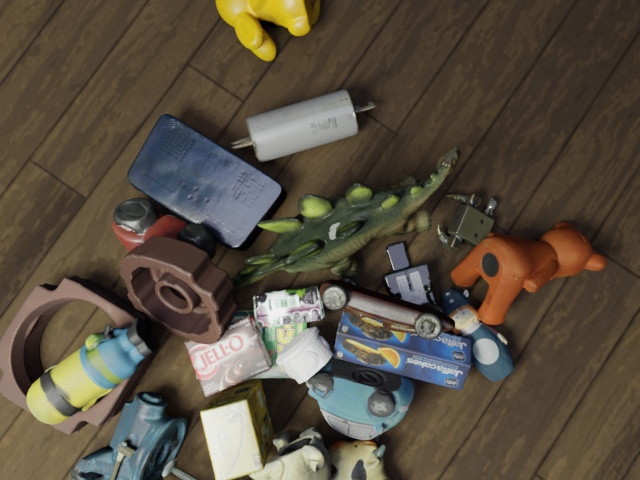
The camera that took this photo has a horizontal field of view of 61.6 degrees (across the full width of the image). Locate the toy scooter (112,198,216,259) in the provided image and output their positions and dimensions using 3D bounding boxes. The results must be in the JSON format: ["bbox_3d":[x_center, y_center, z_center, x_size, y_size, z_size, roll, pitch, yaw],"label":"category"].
[{"bbox_3d":[-0.238,0.015,0.841,0.184,0.135,0.075,19,49,19],"label":"toy scooter"}]

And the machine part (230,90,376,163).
[{"bbox_3d":[-0.028,-0.183,0.864,0.243,0.079,0.079,-15,85,0],"label":"machine part"}]

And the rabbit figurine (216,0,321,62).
[{"bbox_3d":[-0.090,-0.382,0.883,0.173,0.122,0.162,4,94,15],"label":"rabbit figurine"}]

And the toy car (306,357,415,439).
[{"bbox_3d":[0.057,0.247,0.813,0.162,0.109,0.102,9,102,11],"label":"toy car"}]

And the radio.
[{"bbox_3d":[-0.181,-0.087,0.862,0.230,0.073,0.131,32,87,5],"label":"radio"}]

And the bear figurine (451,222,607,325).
[{"bbox_3d":[0.326,0.040,0.833,0.196,0.131,0.120,-5,45,-28],"label":"bear figurine"}]

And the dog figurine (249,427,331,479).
[{"bbox_3d":[-0.018,0.383,0.768,0.121,0.172,0.190,-23,83,-28],"label":"dog figurine"}]

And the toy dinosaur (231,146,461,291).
[{"bbox_3d":[-0.002,-0.002,0.788,0.471,0.198,0.105,-34,69,30],"label":"toy dinosaur"}]

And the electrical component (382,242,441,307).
[{"bbox_3d":[0.139,0.062,0.854,0.075,0.048,0.119,-12,86,0],"label":"electrical component"}]

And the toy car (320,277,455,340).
[{"bbox_3d":[0.096,0.102,0.787,0.202,0.089,0.053,17,95,12],"label":"toy car"}]

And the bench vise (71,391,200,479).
[{"bbox_3d":[-0.242,0.355,0.794,0.241,0.128,0.223,22,80,13],"label":"bench vise"}]

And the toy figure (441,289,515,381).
[{"bbox_3d":[0.242,0.143,0.840,0.064,0.058,0.154,-32,83,-16],"label":"toy figure"}]

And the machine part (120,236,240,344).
[{"bbox_3d":[-0.203,0.072,0.779,0.179,0.179,0.056,28,47,3],"label":"machine part"}]

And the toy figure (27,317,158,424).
[{"bbox_3d":[-0.318,0.180,0.744,0.180,0.089,0.082,-32,80,1],"label":"toy figure"}]

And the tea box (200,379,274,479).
[{"bbox_3d":[-0.114,0.267,0.777,0.068,0.169,0.098,-15,83,-1],"label":"tea box"}]

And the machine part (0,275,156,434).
[{"bbox_3d":[-0.374,0.173,0.834,0.201,0.087,0.201,29,84,3],"label":"machine part"}]

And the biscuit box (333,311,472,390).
[{"bbox_3d":[0.125,0.164,0.816,0.203,0.059,0.062,12,128,8],"label":"biscuit box"}]

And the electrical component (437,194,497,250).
[{"bbox_3d":[0.234,-0.029,0.864,0.078,0.045,0.102,20,88,-25],"label":"electrical component"}]

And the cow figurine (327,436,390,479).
[{"bbox_3d":[0.080,0.383,0.806,0.127,0.085,0.195,-40,88,-5],"label":"cow figurine"}]
